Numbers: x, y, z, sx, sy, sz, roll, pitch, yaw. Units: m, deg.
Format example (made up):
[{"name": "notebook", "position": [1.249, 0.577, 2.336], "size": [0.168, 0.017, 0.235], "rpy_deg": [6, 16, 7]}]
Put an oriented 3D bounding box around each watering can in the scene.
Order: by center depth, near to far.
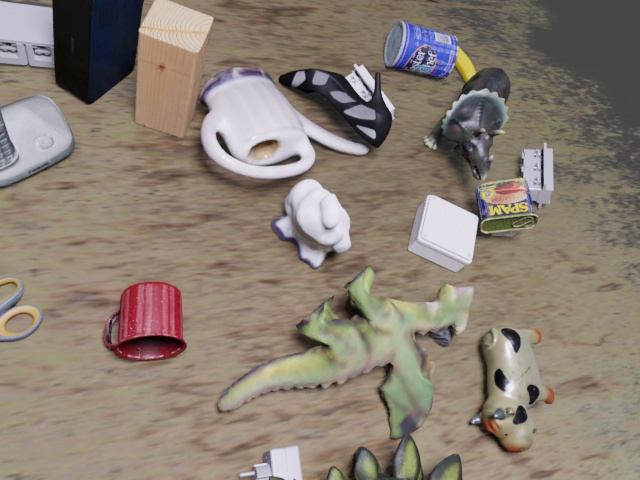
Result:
[{"name": "watering can", "position": [-0.075, -0.211, 0.947], "size": [0.350, 0.102, 0.227], "rpy_deg": [-16, 67, -41]}]

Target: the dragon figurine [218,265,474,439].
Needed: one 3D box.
[{"name": "dragon figurine", "position": [0.077, 0.185, 0.772], "size": [0.415, 0.120, 0.243], "rpy_deg": [-40, 87, -20]}]

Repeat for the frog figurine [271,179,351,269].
[{"name": "frog figurine", "position": [0.003, -0.042, 0.834], "size": [0.123, 0.156, 0.139], "rpy_deg": [-16, 69, -29]}]
